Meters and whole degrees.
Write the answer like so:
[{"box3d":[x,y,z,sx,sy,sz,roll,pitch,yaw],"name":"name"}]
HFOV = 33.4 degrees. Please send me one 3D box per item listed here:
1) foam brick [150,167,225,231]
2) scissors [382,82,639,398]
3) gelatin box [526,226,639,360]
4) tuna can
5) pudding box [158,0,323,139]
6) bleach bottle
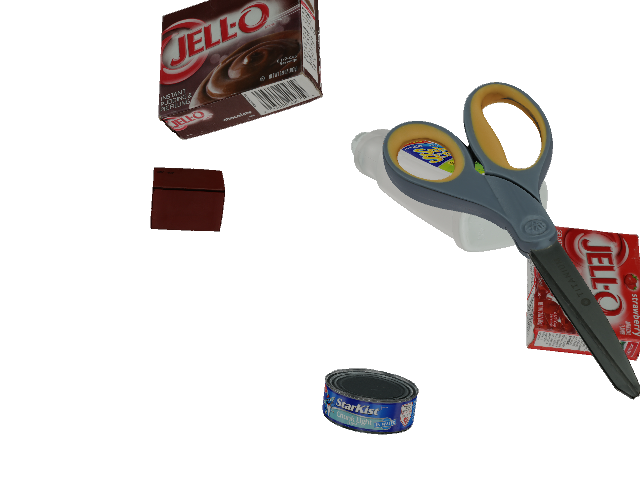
[{"box3d":[-0.145,-0.045,1.163,0.078,0.051,0.053,2,28,-8],"name":"foam brick"},{"box3d":[0.081,-0.005,0.508,0.096,0.201,0.016,-7,-43,6],"name":"scissors"},{"box3d":[0.177,0.033,0.716,0.073,0.089,0.030,7,-37,3],"name":"gelatin box"},{"box3d":[0.045,0.146,0.974,0.086,0.034,0.086,7,11,-1],"name":"tuna can"},{"box3d":[-0.056,-0.128,0.738,0.114,0.090,0.039,-13,-29,19],"name":"pudding box"},{"box3d":[0.101,-0.062,1.035,0.102,0.068,0.251,-8,23,-30],"name":"bleach bottle"}]
